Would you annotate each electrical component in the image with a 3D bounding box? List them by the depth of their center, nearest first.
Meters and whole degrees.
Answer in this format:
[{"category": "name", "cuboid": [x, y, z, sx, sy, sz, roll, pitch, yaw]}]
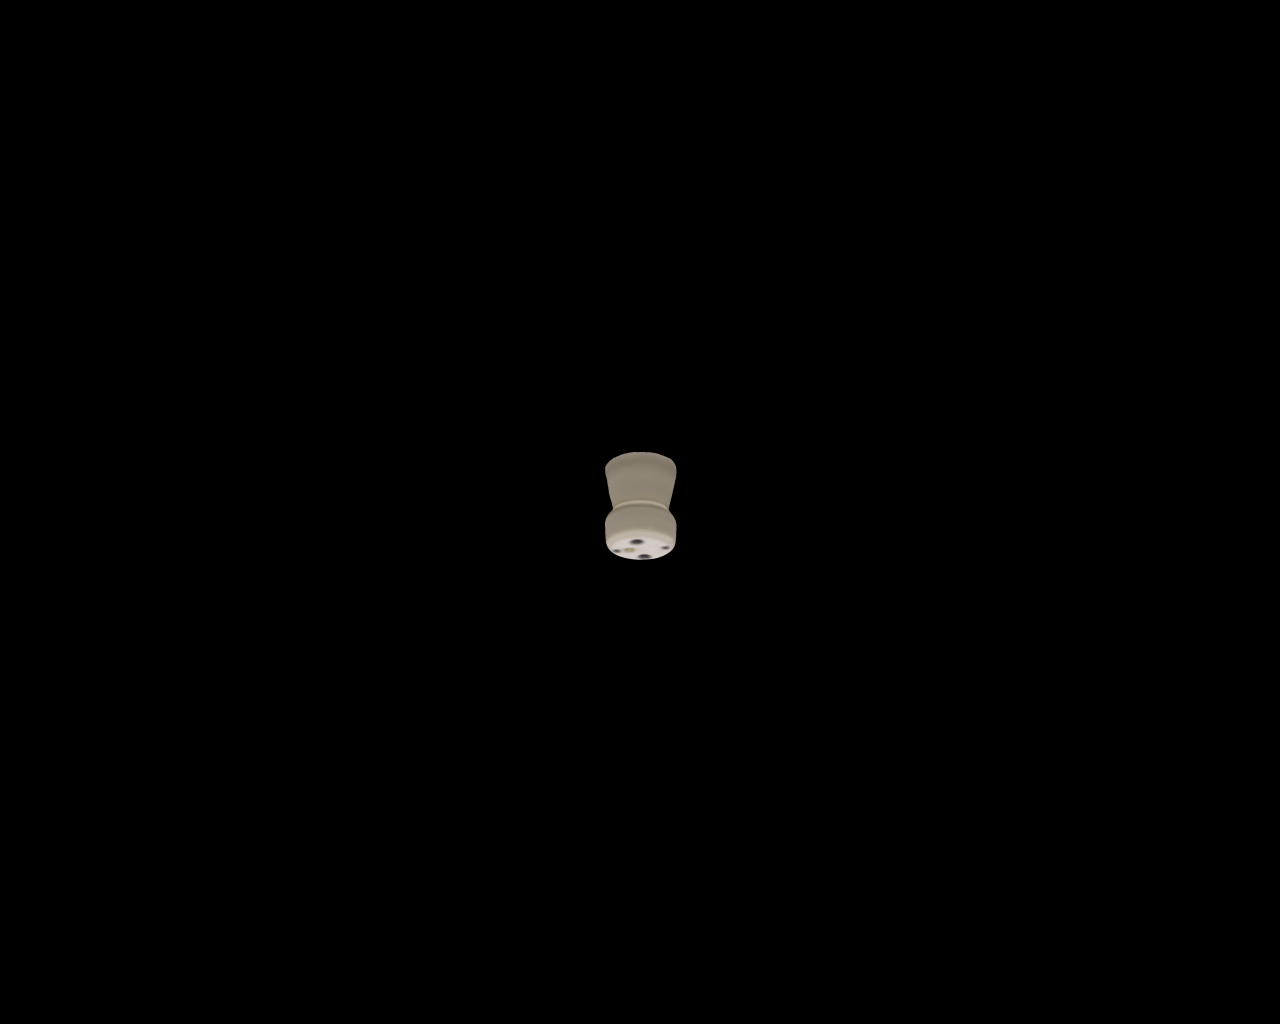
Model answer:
[{"category": "electrical component", "cuboid": [0.001, -0.003, 0.650, 0.045, 0.055, 0.044, 0, -24, 0]}]
